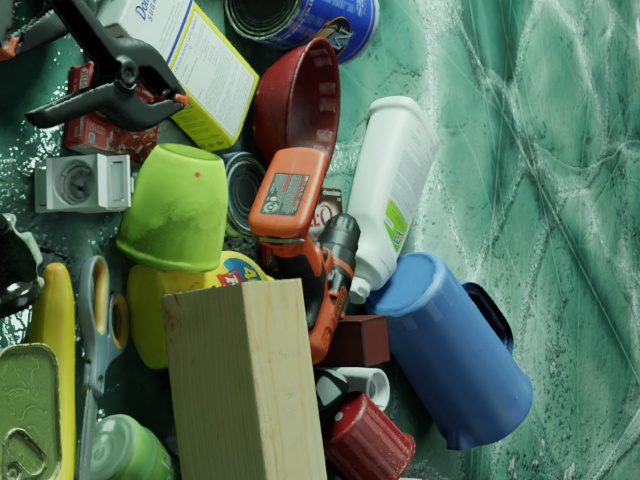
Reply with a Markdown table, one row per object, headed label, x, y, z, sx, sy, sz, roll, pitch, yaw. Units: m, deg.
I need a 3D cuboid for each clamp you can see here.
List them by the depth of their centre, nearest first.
| label | x | y | z | sx | sy | sz | roll | pitch | yaw |
| --- | --- | --- | --- | --- | --- | --- | --- | --- | --- |
| clamp | -0.229 | -0.239 | 0.866 | 0.164 | 0.036 | 0.210 | 43 | 56 | -34 |
| clamp | -0.175 | -0.126 | 0.876 | 0.171 | 0.039 | 0.120 | 28 | 72 | -50 |

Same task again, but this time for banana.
| label | x | y | z | sx | sy | sz | roll | pitch | yaw |
| --- | --- | --- | --- | --- | --- | --- | --- | --- | --- |
| banana | -0.205 | 0.119 | 0.827 | 0.037 | 0.070 | 0.198 | 6 | 65 | -30 |

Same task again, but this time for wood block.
| label | x | y | z | sx | sy | sz | roll | pitch | yaw |
| --- | --- | --- | --- | --- | --- | --- | --- | --- | --- |
| wood block | -0.061 | 0.141 | 0.893 | 0.090 | 0.091 | 0.206 | -1 | 82 | -57 |

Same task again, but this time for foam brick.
| label | x | y | z | sx | sy | sz | roll | pitch | yaw |
| --- | --- | --- | --- | --- | --- | --- | --- | --- | --- |
| foam brick | 0.029 | 0.110 | 1.159 | 0.052 | 0.078 | 0.051 | -7 | 92 | -54 |

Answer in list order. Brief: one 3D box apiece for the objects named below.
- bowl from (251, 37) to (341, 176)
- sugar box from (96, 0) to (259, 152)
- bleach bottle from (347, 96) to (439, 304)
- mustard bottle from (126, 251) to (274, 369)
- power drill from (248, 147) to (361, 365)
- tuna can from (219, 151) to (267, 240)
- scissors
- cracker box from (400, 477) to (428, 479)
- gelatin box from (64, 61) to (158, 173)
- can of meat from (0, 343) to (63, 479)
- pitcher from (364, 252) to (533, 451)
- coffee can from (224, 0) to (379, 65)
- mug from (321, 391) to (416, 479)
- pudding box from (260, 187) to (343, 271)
| label | x | y | z | sx | sy | sz | roll | pitch | yaw |
| --- | --- | --- | --- | --- | --- | --- | --- | --- | --- |
| bowl | -0.029 | -0.128 | 1.092 | 0.162 | 0.055 | 0.162 | 8 | 90 | -73 |
| sugar box | -0.132 | -0.171 | 0.993 | 0.176 | 0.048 | 0.093 | 45 | 48 | -39 |
| bleach bottle | 0.070 | -0.043 | 1.256 | 0.102 | 0.068 | 0.250 | 48 | 51 | -40 |
| mustard bottle | -0.096 | 0.060 | 1.000 | 0.191 | 0.058 | 0.096 | -6 | 84 | -57 |
| power drill | -0.007 | 0.001 | 1.034 | 0.187 | 0.057 | 0.184 | 72 | 27 | -46 |
| tuna can | -0.082 | -0.044 | 1.056 | 0.086 | 0.034 | 0.086 | 12 | 76 | -54 |
| scissors | -0.176 | 0.114 | 0.867 | 0.096 | 0.016 | 0.202 | 53 | 31 | -69 |
| cracker box | 0.056 | 0.361 | 1.168 | 0.213 | 0.072 | 0.164 | 0 | 85 | -55 |
| gelatin box | -0.179 | -0.105 | 0.927 | 0.089 | 0.030 | 0.073 | 21 | 68 | -53 |
| can of meat | -0.236 | 0.126 | 0.764 | 0.057 | 0.084 | 0.102 | 1 | 85 | -56 |
| pitcher | 0.158 | 0.124 | 1.305 | 0.242 | 0.145 | 0.149 | 55 | 9 | -31 |
| coffee can | -0.017 | -0.246 | 1.119 | 0.140 | 0.103 | 0.103 | 5 | 81 | -55 |
| mug | 0.035 | 0.225 | 1.139 | 0.081 | 0.093 | 0.117 | 49 | 64 | -18 |
| pudding box | -0.019 | -0.012 | 1.140 | 0.113 | 0.039 | 0.090 | 1 | 84 | -55 |
